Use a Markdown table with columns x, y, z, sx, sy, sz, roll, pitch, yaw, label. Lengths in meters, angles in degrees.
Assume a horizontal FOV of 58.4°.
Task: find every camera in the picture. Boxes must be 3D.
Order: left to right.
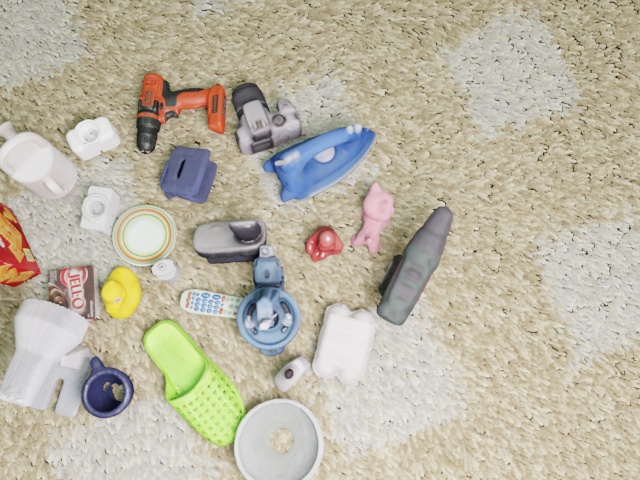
| x | y | z | sx | sy | sz | roll | pitch | yaw | label |
| --- | --- | --- | --- | --- | --- | --- | --- | --- | --- |
| -0.124 | -0.271 | 1.218 | 0.143 | 0.101 | 0.137 | -20 | 79 | -6 | camera |

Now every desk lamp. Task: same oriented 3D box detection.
| x | y | z | sx | sy | sz | roll | pitch | yaw | label |
| --- | --- | --- | --- | --- | --- | --- | --- | --- | --- |
| -0.491 | 0.219 | 1.041 | 0.118 | 0.213 | 0.203 | 13 | 77 | 2 | desk lamp |

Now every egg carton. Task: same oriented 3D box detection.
| x | y | z | sx | sy | sz | roll | pitch | yaw | label |
| --- | --- | --- | --- | --- | --- | --- | --- | --- | --- |
| 0.049 | 0.205 | 1.132 | 0.107 | 0.069 | 0.150 | 13 | 77 | 2 | egg carton |

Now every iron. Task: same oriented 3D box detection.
| x | y | z | sx | sy | sz | roll | pitch | yaw | label |
| --- | --- | --- | --- | --- | --- | --- | --- | --- | --- |
| 0.012 | -0.186 | 1.181 | 0.258 | 0.141 | 0.118 | -30 | 80 | -7 | iron |

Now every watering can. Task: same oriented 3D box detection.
| x | y | z | sx | sy | sz | roll | pitch | yaw | label |
| --- | --- | --- | --- | --- | --- | --- | --- | --- | --- |
| -0.574 | -0.159 | 1.133 | 0.172 | 0.194 | 0.101 | 25 | 78 | 4 | watering can |

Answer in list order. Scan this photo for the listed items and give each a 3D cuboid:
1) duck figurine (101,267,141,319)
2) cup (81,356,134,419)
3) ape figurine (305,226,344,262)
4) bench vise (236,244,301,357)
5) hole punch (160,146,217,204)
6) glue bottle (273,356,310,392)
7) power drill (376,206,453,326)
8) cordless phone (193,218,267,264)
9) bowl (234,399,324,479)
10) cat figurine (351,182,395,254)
| x | y | z | sx | sy | sz | roll | pitch | yaw | label |
| --- | --- | --- | --- | --- | --- | --- | --- | --- | --- |
| -0.402 | 0.101 | 1.135 | 0.077 | 0.086 | 0.104 | 2 | 77 | -1 | duck figurine |
| -0.398 | 0.278 | 1.091 | 0.092 | 0.095 | 0.117 | -26 | 79 | -7 | cup |
| 0.011 | 0.004 | 1.164 | 0.078 | 0.092 | 0.076 | 16 | 77 | 2 | ape figurine |
| -0.110 | 0.111 | 1.072 | 0.121 | 0.220 | 0.207 | -21 | 79 | -6 | bench vise |
| -0.278 | -0.137 | 1.189 | 0.101 | 0.091 | 0.109 | 14 | 77 | 2 | hole punch |
| -0.054 | 0.249 | 1.066 | 0.078 | 0.173 | 0.037 | -43 | 81 | -10 | glue bottle |
| 0.174 | 0.057 | 1.097 | 0.075 | 0.208 | 0.230 | 26 | 78 | 5 | power drill |
| -0.180 | -0.014 | 1.116 | 0.147 | 0.185 | 0.094 | -8 | 78 | -3 | cordless phone |
| -0.076 | 0.386 | 1.086 | 0.167 | 0.075 | 0.167 | 0 | 77 | -1 | bowl |
| 0.112 | -0.046 | 1.165 | 0.067 | 0.118 | 0.128 | 17 | 78 | 3 | cat figurine |
